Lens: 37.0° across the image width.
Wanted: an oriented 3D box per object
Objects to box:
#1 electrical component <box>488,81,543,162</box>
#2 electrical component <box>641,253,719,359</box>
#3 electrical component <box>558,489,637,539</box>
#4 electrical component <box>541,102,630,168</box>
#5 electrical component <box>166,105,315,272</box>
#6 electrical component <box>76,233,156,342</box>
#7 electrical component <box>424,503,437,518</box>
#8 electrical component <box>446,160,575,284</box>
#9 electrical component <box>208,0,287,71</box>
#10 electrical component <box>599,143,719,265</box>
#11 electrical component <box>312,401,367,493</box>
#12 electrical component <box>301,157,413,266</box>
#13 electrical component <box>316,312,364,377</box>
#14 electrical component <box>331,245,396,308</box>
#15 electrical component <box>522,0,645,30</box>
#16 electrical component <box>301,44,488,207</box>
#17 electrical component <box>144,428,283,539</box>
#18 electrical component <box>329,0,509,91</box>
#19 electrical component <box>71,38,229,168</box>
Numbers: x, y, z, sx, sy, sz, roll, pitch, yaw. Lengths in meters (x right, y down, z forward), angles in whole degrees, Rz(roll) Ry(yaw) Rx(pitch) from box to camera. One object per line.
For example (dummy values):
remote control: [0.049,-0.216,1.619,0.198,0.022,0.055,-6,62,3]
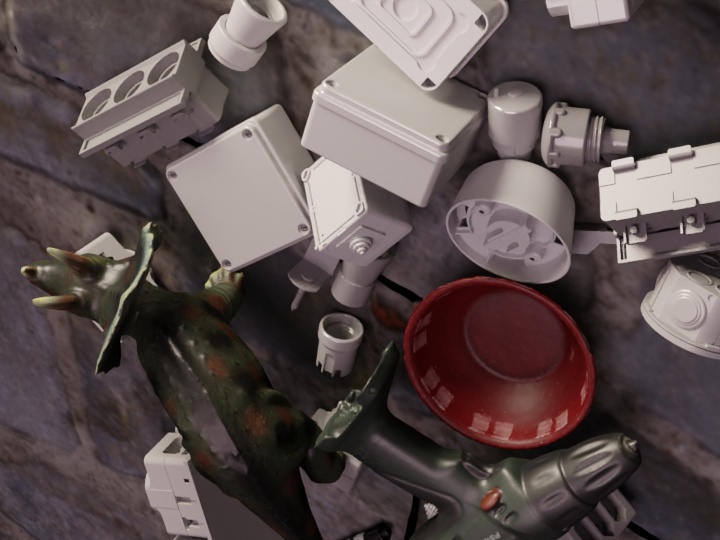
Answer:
electrical component: [0.117,-0.105,0.810,0.040,0.040,0.078,13,138,20]
electrical component: [0.252,0.025,0.788,0.080,0.080,0.051,25,118,12]
electrical component: [0.186,0.216,0.932,0.047,0.066,0.077,50,154,-5]
electrical component: [0.166,-0.097,0.788,0.062,0.048,0.048,8,119,15]
electrical component: [-0.092,-0.068,0.919,0.109,0.056,0.108,-23,104,33]
electrical component: [-0.236,0.016,1.032,0.089,0.055,0.050,48,125,-4]
electrical component: [0.098,0.247,0.987,0.096,0.061,0.061,29,124,10]
electrical component: [0.116,-0.034,0.821,0.099,0.064,0.099,13,140,11]
electrical component: [-0.091,-0.193,0.861,0.045,0.045,0.055,43,126,0]
electrical component: [0.235,-0.054,0.756,0.121,0.063,0.078,-10,68,30]
electrical component: [-0.019,0.155,1.005,0.066,0.047,0.076,26,123,12]
electrical component: [0.001,-0.049,0.859,0.061,0.096,0.062,19,136,-38]
electrical component: [-0.019,0.068,0.966,0.040,0.040,0.046,23,129,14]
electrical component: [0.000,0.000,0.920,0.044,0.044,0.065,30,129,9]
electrical component: [0.148,-0.194,0.732,0.077,0.065,0.047,-3,114,27]
electrical component: [0.029,-0.111,0.807,0.109,0.108,0.056,28,127,10]
electrical component: [-0.144,0.238,1.073,0.060,0.105,0.186,-2,114,27]
electrical component: [0.043,-0.198,0.786,0.113,0.057,0.078,43,125,0]
electrical component: [-0.176,-0.137,0.915,0.121,0.078,0.063,-19,135,32]
